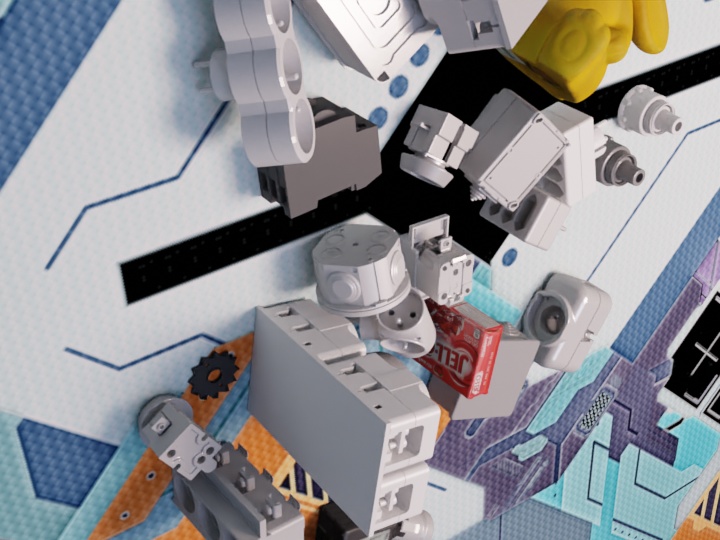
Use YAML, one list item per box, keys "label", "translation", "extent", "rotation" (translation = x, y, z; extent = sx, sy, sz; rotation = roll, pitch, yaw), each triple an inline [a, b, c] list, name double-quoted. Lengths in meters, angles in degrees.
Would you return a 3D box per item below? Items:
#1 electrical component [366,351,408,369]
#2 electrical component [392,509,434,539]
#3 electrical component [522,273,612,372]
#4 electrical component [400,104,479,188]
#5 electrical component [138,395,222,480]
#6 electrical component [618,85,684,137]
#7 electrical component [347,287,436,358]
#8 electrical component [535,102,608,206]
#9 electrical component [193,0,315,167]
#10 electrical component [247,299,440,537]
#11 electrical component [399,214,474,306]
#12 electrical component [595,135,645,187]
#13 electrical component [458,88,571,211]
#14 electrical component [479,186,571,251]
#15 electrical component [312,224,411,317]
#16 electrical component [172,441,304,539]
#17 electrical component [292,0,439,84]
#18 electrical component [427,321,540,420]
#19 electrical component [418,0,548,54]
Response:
- label: "electrical component"
  translation: [0.006, 0.121, 0.966]
  extent: [0.064, 0.099, 0.099]
  rotation: [-13, 123, -41]
- label: "electrical component"
  translation: [0.048, 0.269, 1.132]
  extent: [0.046, 0.040, 0.040]
  rotation: [22, 101, -40]
- label: "electrical component"
  translation: [0.211, 0.055, 1.121]
  extent: [0.059, 0.054, 0.095]
  rotation: [15, 106, -43]
- label: "electrical component"
  translation: [0.064, -0.103, 0.911]
  extent: [0.066, 0.048, 0.055]
  rotation: [24, 92, -45]
- label: "electrical component"
  translation: [-0.150, 0.133, 0.874]
  extent: [0.048, 0.055, 0.066]
  rotation: [-47, 135, -6]
- label: "electrical component"
  translation: [0.287, -0.150, 1.051]
  extent: [0.048, 0.062, 0.048]
  rotation: [-20, 127, -29]
- label: "electrical component"
  translation: [0.023, 0.045, 0.952]
  extent: [0.077, 0.079, 0.044]
  rotation: [62, 35, -66]
- label: "electrical component"
  translation: [0.206, -0.117, 1.016]
  extent: [0.076, 0.047, 0.083]
  rotation: [-30, 131, -21]
- label: "electrical component"
  translation: [-0.082, -0.139, 0.759]
  extent: [0.052, 0.074, 0.138]
  rotation: [-61, 143, -62]
- label: "electrical component"
  translation: [-0.016, 0.112, 0.877]
  extent: [0.060, 0.186, 0.105]
  rotation: [-12, 123, -34]
- label: "electrical component"
  translation: [0.068, -0.004, 0.962]
  extent: [0.042, 0.064, 0.081]
  rotation: [-19, 127, -29]
- label: "electrical component"
  translation: [0.250, -0.101, 1.051]
  extent: [0.048, 0.062, 0.048]
  rotation: [-20, 127, -29]
- label: "electrical component"
  translation: [0.125, -0.103, 0.954]
  extent: [0.096, 0.061, 0.062]
  rotation: [-49, 136, 8]
- label: "electrical component"
  translation: [0.166, -0.051, 1.011]
  extent: [0.077, 0.066, 0.047]
  rotation: [17, 104, -44]
- label: "electrical component"
  translation: [0.000, 0.000, 0.899]
  extent: [0.080, 0.080, 0.051]
  rotation: [-26, 124, -25]
- label: "electrical component"
  translation: [-0.103, 0.200, 0.907]
  extent: [0.063, 0.121, 0.078]
  rotation: [-21, 127, -32]
- label: "electrical component"
  translation: [-0.001, -0.203, 0.787]
  extent: [0.078, 0.057, 0.113]
  rotation: [-48, 135, -5]
- label: "electrical component"
  translation: [0.122, 0.099, 1.079]
  extent: [0.100, 0.048, 0.099]
  rotation: [3, 114, -40]
- label: "electrical component"
  translation: [0.074, -0.262, 0.765]
  extent: [0.105, 0.060, 0.186]
  rotation: [-54, 132, -42]
